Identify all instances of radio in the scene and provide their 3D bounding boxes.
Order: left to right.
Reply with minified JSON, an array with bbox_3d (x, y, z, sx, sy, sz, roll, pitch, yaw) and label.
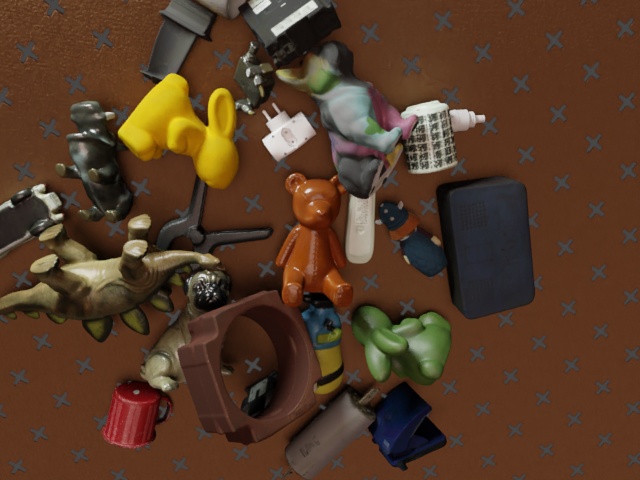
[{"bbox_3d":[0.284,0.009,0.914,0.131,0.073,0.229,-12,106,-1],"label":"radio"}]

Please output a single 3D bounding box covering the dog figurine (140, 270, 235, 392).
[{"bbox_3d":[-0.231,0.147,0.916,0.172,0.121,0.190,-6,90,-5],"label":"dog figurine"}]

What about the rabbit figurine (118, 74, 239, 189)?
[{"bbox_3d":[-0.192,-0.157,0.825,0.173,0.122,0.162,41,83,-6],"label":"rabbit figurine"}]

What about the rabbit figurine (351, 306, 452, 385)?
[{"bbox_3d":[0.125,0.181,0.921,0.170,0.159,0.121,26,112,6],"label":"rabbit figurine"}]

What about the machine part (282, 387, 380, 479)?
[{"bbox_3d":[0.018,0.352,0.982,0.079,0.079,0.243,44,98,-12],"label":"machine part"}]

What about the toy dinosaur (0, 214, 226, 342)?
[{"bbox_3d":[-0.364,0.076,0.847,0.472,0.105,0.198,-7,131,13],"label":"toy dinosaur"}]

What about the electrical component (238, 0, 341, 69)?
[{"bbox_3d":[-0.049,-0.330,0.783,0.115,0.058,0.134,-31,60,3],"label":"electrical component"}]

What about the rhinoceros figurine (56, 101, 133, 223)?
[{"bbox_3d":[-0.336,-0.115,0.827,0.073,0.112,0.190,3,120,20],"label":"rhinoceros figurine"}]

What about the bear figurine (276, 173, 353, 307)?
[{"bbox_3d":[-0.003,-0.004,0.867,0.120,0.132,0.195,4,110,-13],"label":"bear figurine"}]

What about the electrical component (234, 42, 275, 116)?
[{"bbox_3d":[-0.103,-0.238,0.816,0.045,0.102,0.078,-35,89,-31],"label":"electrical component"}]

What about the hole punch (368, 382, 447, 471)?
[{"bbox_3d":[0.147,0.328,0.960,0.116,0.142,0.092,-23,107,-11],"label":"hole punch"}]

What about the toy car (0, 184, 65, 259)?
[{"bbox_3d":[-0.508,-0.018,0.869,0.202,0.056,0.073,-29,98,3],"label":"toy car"}]

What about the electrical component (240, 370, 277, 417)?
[{"bbox_3d":[-0.096,0.285,0.937,0.075,0.119,0.047,-34,104,3],"label":"electrical component"}]

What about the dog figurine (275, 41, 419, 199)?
[{"bbox_3d":[0.030,-0.188,0.821,0.219,0.108,0.191,38,135,11],"label":"dog figurine"}]

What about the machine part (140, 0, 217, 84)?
[{"bbox_3d":[-0.219,-0.299,0.822,0.084,0.039,0.139,29,99,-15],"label":"machine part"}]

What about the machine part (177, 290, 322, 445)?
[{"bbox_3d":[-0.105,0.192,0.834,0.087,0.201,0.201,-20,89,42],"label":"machine part"}]

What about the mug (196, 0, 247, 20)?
[{"bbox_3d":[-0.166,-0.378,0.774,0.107,0.109,0.080,24,106,4],"label":"mug"}]

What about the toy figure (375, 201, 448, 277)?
[{"bbox_3d":[0.153,-0.006,0.910,0.064,0.058,0.154,-41,99,-5],"label":"toy figure"}]

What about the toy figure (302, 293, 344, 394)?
[{"bbox_3d":[0.001,0.183,0.937,0.089,0.082,0.180,3,101,-6],"label":"toy figure"}]
